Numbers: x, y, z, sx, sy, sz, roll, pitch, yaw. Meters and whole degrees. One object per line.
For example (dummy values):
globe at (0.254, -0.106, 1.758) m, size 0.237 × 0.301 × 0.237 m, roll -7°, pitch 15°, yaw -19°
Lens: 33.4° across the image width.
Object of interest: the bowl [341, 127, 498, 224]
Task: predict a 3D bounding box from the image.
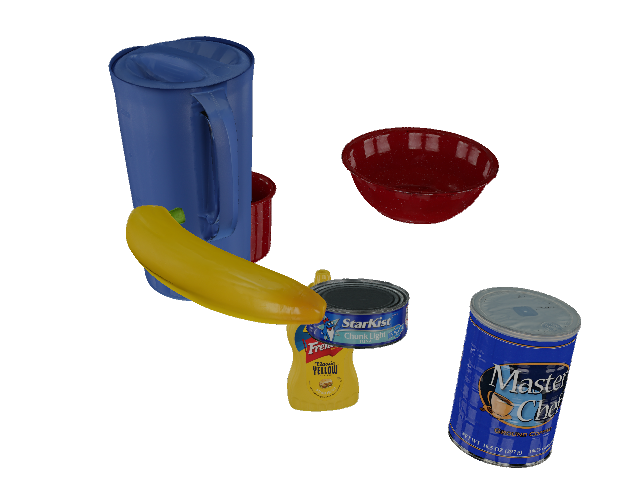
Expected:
bowl at (0.101, -0.062, 1.108) m, size 0.162 × 0.055 × 0.162 m, roll 2°, pitch 29°, yaw -1°

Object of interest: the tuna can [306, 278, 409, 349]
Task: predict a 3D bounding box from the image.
tuna can at (0.030, 0.060, 0.885) m, size 0.086 × 0.034 × 0.086 m, roll 1°, pitch 15°, yaw 0°

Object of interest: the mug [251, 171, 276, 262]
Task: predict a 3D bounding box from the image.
mug at (-0.108, -0.023, 1.209) m, size 0.117 × 0.081 × 0.093 m, roll -7°, pitch 31°, yaw -15°

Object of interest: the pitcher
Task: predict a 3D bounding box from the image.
pitcher at (-0.122, -0.062, 1.026) m, size 0.145 × 0.243 × 0.149 m, roll 8°, pitch 32°, yaw 15°

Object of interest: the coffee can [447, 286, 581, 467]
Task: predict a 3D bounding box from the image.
coffee can at (0.182, 0.128, 1.015) m, size 0.103 × 0.140 × 0.103 m, roll 6°, pitch 22°, yaw -3°

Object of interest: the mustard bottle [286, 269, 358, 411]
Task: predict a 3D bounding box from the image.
mustard bottle at (0.003, 0.131, 1.424) m, size 0.096 × 0.192 × 0.058 m, roll -2°, pitch 18°, yaw -6°

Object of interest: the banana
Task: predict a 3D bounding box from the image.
banana at (-0.076, 0.011, 0.686) m, size 0.069 × 0.037 × 0.198 m, roll -16°, pitch 29°, yaw -30°
